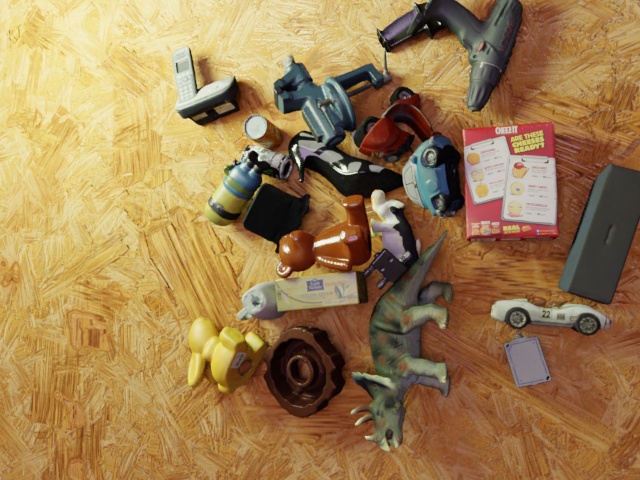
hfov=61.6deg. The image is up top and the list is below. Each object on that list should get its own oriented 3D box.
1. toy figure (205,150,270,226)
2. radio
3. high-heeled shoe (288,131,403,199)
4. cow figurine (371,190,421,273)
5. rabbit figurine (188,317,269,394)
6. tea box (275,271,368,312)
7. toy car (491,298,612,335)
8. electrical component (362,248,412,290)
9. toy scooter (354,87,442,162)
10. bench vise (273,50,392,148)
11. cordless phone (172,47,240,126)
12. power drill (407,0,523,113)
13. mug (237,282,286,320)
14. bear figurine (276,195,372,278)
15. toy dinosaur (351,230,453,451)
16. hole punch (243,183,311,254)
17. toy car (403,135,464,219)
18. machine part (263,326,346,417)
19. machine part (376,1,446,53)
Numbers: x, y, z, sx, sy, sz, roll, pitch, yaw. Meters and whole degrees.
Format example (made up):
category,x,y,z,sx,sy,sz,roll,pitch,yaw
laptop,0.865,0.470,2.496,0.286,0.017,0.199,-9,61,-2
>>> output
category,x,y,z,sx,sy,sz,roll,pitch,yaw
toy figure,-0.183,-0.107,1.151,0.082,0.089,0.180,53,124,17
radio,0.493,-0.006,0.940,0.073,0.131,0.229,20,90,17
high-heeled shoe,0.055,-0.168,1.134,0.249,0.086,0.145,4,54,0
cow figurine,0.150,-0.021,1.075,0.098,0.068,0.167,-5,86,11
rabbit figurine,-0.217,0.238,1.149,0.173,0.122,0.162,31,103,31
tea box,0.005,0.104,1.089,0.170,0.098,0.068,-8,83,14
toy car,0.417,0.138,0.977,0.202,0.073,0.056,2,86,17
electrical component,0.131,0.048,1.032,0.063,0.021,0.094,42,99,-3
toy scooter,0.164,-0.217,1.078,0.135,0.075,0.184,40,71,9
bench vise,0.030,-0.311,1.119,0.241,0.128,0.224,-27,65,-10
cordless phone,-0.265,-0.369,1.227,0.147,0.088,0.184,-18,75,14
power drill,0.279,-0.392,1.053,0.207,0.086,0.232,29,89,7
mug,-0.128,0.131,1.120,0.109,0.107,0.081,-29,76,9
bear figurine,-0.001,0.000,1.040,0.196,0.131,0.120,-2,50,15
toy dinosaur,0.155,0.183,1.033,0.192,0.131,0.404,1,78,16
hole punch,-0.098,-0.055,1.152,0.116,0.092,0.142,28,90,-13
toy car,0.218,-0.120,1.057,0.103,0.109,0.161,-5,94,38
machine part,-0.032,0.262,1.086,0.180,0.056,0.179,-1,89,32
machine part,0.188,-0.444,1.124,0.139,0.039,0.084,-23,84,11
